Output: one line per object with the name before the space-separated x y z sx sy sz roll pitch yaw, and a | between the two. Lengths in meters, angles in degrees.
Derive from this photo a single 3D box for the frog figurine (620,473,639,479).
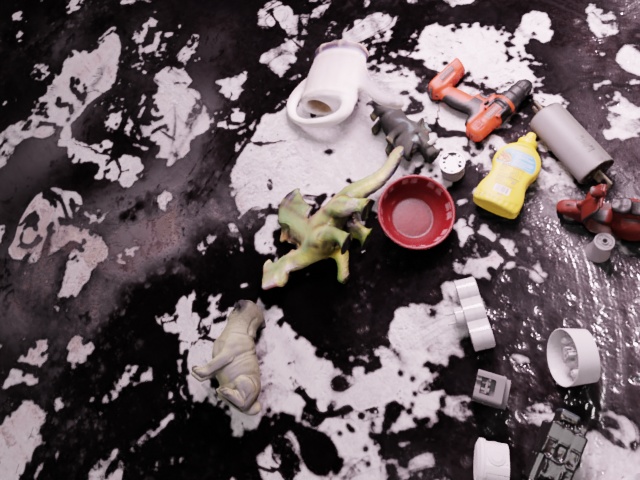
frog figurine | 0.460 0.415 0.781 0.159 0.134 0.125 -25 47 4

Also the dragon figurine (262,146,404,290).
dragon figurine | 0.003 -0.057 1.137 0.244 0.120 0.415 21 73 31

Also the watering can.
watering can | 0.064 -0.372 1.229 0.347 0.103 0.227 2 69 38
